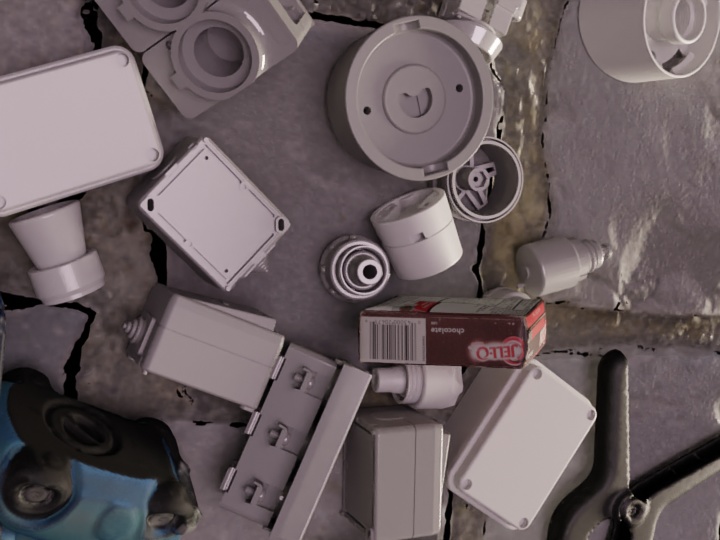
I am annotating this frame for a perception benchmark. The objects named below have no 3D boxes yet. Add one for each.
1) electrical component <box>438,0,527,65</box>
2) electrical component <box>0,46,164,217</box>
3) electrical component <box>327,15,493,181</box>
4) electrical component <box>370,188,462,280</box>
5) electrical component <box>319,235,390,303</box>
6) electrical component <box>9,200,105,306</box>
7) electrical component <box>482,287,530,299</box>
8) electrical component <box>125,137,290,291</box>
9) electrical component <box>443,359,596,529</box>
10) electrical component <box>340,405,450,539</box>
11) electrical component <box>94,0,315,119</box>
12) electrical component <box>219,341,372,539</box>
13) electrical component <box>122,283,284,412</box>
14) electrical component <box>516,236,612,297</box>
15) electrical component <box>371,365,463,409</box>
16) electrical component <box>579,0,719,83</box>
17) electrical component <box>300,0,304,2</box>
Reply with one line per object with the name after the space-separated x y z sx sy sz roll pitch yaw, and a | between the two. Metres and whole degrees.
0.082 -0.178 0.759 0.066 0.048 0.055 23 80 -23 | electrical component
-0.185 -0.085 0.654 0.113 0.057 0.078 -20 104 -19 | electrical component
0.029 -0.116 0.736 0.108 0.060 0.108 -3 97 -22 | electrical component
0.041 -0.025 0.756 0.055 0.055 0.047 -29 110 -17 | electrical component
0.000 0.000 0.735 0.048 0.062 0.048 -1 92 -12 | electrical component
-0.187 -0.011 0.669 0.045 0.045 0.055 -21 104 -19 | electrical component
0.114 0.032 0.788 0.035 0.061 0.035 -3 97 -22 | electrical component
-0.095 -0.033 0.695 0.061 0.061 0.096 -48 111 -11 | electrical component
0.112 0.126 0.801 0.078 0.057 0.113 37 82 -22 | electrical component
0.025 0.149 0.766 0.061 0.062 0.096 -2 97 -22 | electrical component
-0.110 -0.179 0.648 0.089 0.061 0.150 -29 111 22 | electrical component
-0.045 0.114 0.731 0.063 0.078 0.121 24 87 -1 | electrical component
-0.106 0.044 0.699 0.096 0.062 0.061 23 87 -23 | electrical component
0.154 -0.006 0.811 0.078 0.040 0.040 -14 102 -20 | electrical component
0.039 0.079 0.773 0.062 0.043 0.043 1 96 -21 | electrical component
0.224 -0.192 0.817 0.099 0.064 0.099 -8 104 -35 | electrical component
-0.074 -0.214 0.691 0.079 0.043 0.077 -2 97 -22 | electrical component
